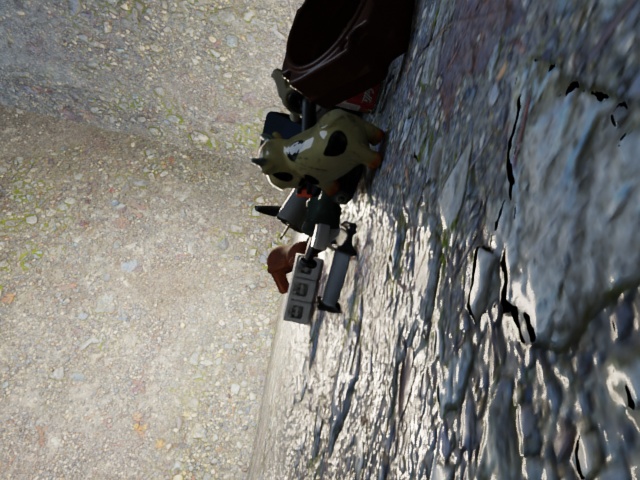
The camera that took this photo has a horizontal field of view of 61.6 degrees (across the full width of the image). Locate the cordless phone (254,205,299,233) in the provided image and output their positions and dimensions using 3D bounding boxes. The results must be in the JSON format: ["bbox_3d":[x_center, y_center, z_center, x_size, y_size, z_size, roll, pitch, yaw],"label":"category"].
[{"bbox_3d":[-0.072,-0.064,1.349,0.146,0.184,0.088,-129,47,-83],"label":"cordless phone"}]

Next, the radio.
[{"bbox_3d":[-0.037,-0.183,1.147,0.230,0.073,0.131,33,114,42],"label":"radio"}]

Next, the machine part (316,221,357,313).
[{"bbox_3d":[0.028,0.040,0.809,0.084,0.039,0.138,-154,79,-77],"label":"machine part"}]

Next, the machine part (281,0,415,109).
[{"bbox_3d":[0.037,-0.314,0.799,0.202,0.087,0.201,-11,61,48],"label":"machine part"}]

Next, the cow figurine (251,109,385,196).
[{"bbox_3d":[-0.014,-0.126,0.790,0.195,0.127,0.085,-26,40,47],"label":"cow figurine"}]

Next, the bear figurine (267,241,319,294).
[{"bbox_3d":[-0.054,0.063,1.393,0.120,0.131,0.196,-43,21,-29],"label":"bear figurine"}]

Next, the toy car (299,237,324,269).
[{"bbox_3d":[-0.002,-0.004,1.165,0.202,0.053,0.089,-81,15,-73],"label":"toy car"}]

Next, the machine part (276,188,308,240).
[{"bbox_3d":[-0.025,-0.102,1.243,0.243,0.079,0.079,-58,3,-6],"label":"machine part"}]

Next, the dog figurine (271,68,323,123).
[{"bbox_3d":[-0.003,-0.333,1.054,0.172,0.121,0.190,-50,7,34],"label":"dog figurine"}]

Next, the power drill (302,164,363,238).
[{"bbox_3d":[0.022,-0.090,0.961,0.207,0.086,0.232,101,177,-48],"label":"power drill"}]
